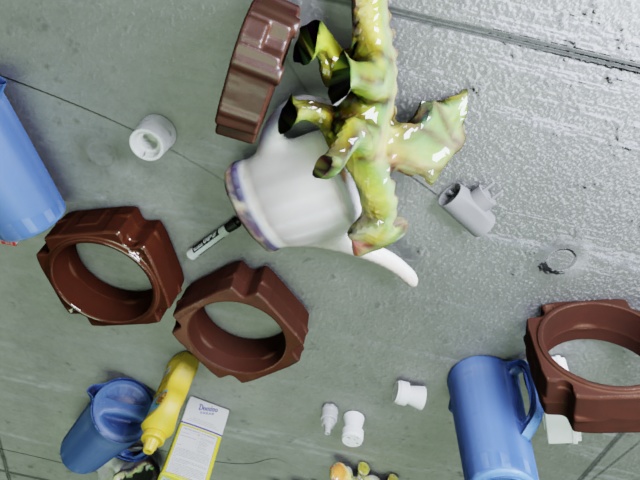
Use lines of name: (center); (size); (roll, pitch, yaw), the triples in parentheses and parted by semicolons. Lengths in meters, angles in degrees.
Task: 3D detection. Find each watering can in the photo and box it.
watering can: (0.002, -0.038, 0.750); (0.223, 0.106, 0.341); (-17, 119, 17)

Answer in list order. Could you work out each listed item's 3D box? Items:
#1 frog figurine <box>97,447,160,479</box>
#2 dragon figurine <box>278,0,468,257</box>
frog figurine: (-0.458, 0.545, 1.225); (0.159, 0.124, 0.135); (5, 145, 50)
dragon figurine: (0.091, -0.174, 0.639); (0.242, 0.123, 0.408); (11, 98, -35)
